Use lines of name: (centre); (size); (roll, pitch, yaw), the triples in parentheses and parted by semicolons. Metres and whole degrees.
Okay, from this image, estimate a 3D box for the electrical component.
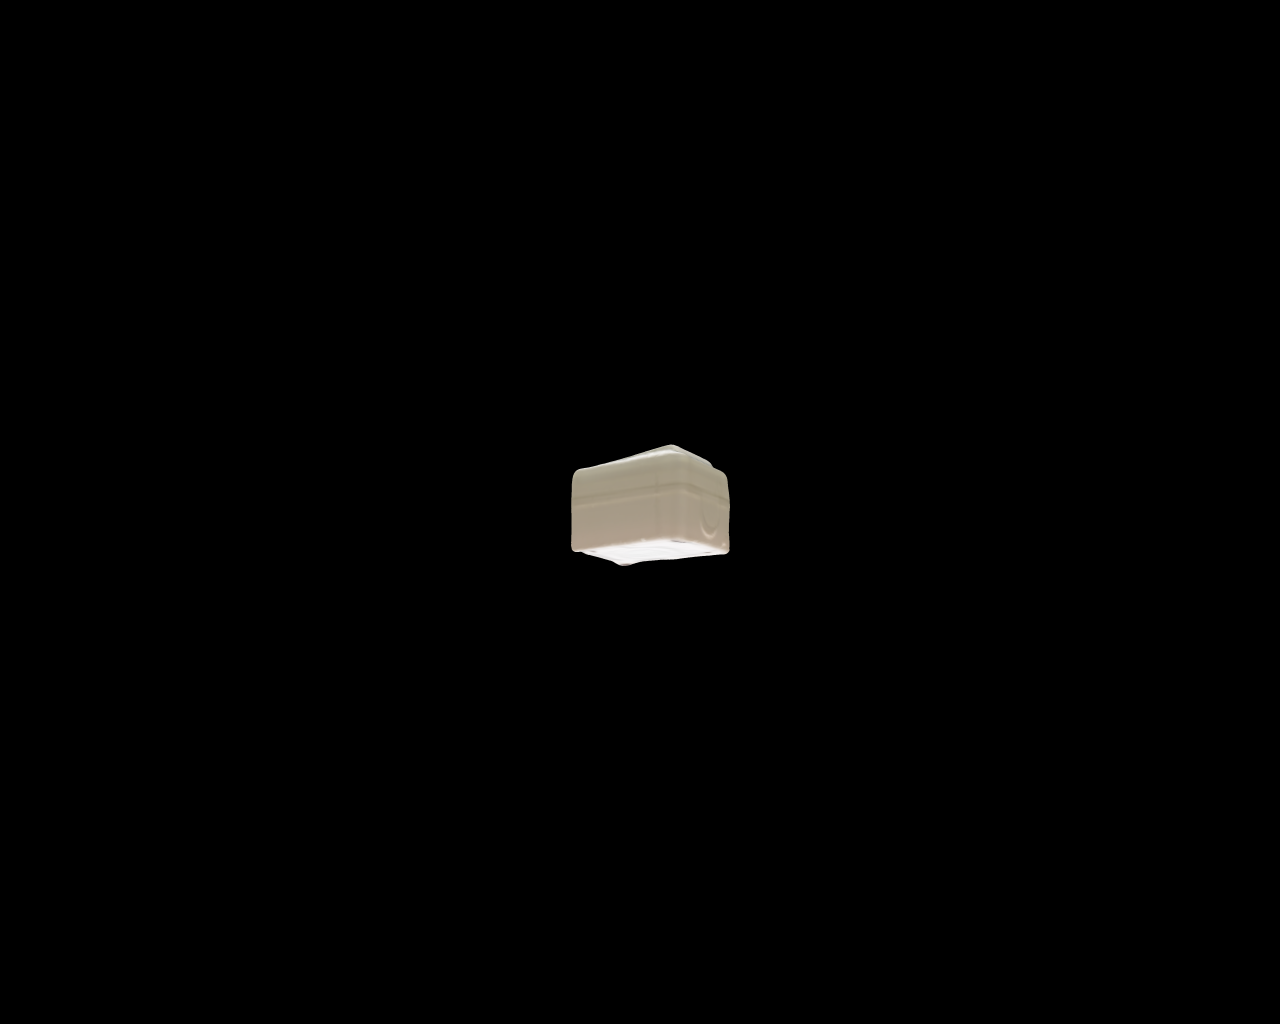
electrical component: (0.001, -0.003, 0.650); (0.096, 0.061, 0.062); (-7, -14, 30)
